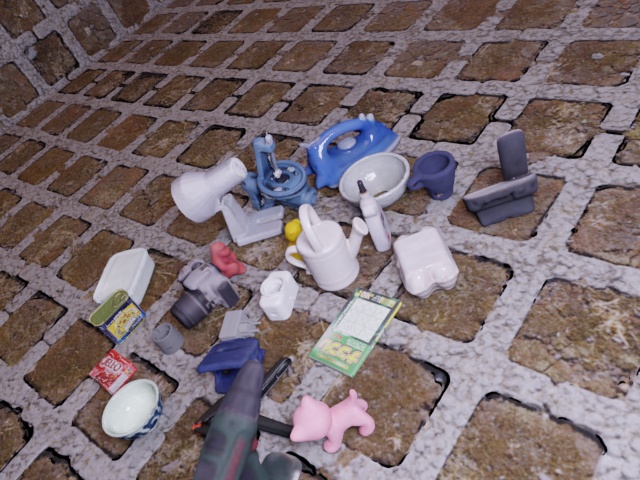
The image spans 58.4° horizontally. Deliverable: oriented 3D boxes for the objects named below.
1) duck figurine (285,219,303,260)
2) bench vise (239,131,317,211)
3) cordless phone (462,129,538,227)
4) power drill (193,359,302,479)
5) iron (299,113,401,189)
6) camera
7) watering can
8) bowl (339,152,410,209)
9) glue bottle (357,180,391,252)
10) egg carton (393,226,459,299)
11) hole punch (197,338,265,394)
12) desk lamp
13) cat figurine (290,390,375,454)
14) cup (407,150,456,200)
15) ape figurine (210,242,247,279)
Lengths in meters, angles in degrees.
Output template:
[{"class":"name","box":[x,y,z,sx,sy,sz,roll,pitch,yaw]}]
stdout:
[{"class":"duck figurine","box":[-0.050,-0.001,1.279,0.077,0.086,0.104,-15,42,14]},{"class":"bench vise","box":[-0.132,-0.155,1.381,0.207,0.220,0.121,-10,44,19]},{"class":"cordless phone","box":[0.345,-0.129,1.121,0.147,0.185,0.094,-22,41,7]},{"class":"power drill","box":[-0.108,0.329,0.875,0.075,0.209,0.230,1,48,29]},{"class":"iron","box":[0.073,-0.240,1.419,0.258,0.142,0.118,-32,41,-5]},{"class":"camera","box":[-0.275,0.117,1.268,0.142,0.101,0.137,24,62,43]},{"class":"watering can","box":[0.010,0.003,1.160,0.173,0.195,0.100,-31,41,-3]},{"class":"bowl","box":[0.133,-0.122,1.315,0.167,0.075,0.167,-15,42,14]},{"class":"glue bottle","box":[0.107,-0.057,1.185,0.037,0.174,0.078,-16,42,14]},{"class":"egg carton","box":[0.202,0.041,1.112,0.107,0.070,0.150,-22,41,7]},{"class":"hole punch","box":[-0.171,0.230,1.102,0.108,0.091,0.101,-12,43,18]},{"class":"desk lamp","box":[-0.218,-0.093,1.368,0.203,0.214,0.118,-16,42,13]},{"class":"cat figurine","box":[0.012,0.285,0.925,0.128,0.118,0.067,-29,41,-2]},{"class":"cup","box":[0.245,-0.125,1.240,0.118,0.095,0.091,-36,41,-9]},{"class":"ape figurine","box":[-0.222,0.042,1.325,0.076,0.092,0.077,-17,42,12]}]
